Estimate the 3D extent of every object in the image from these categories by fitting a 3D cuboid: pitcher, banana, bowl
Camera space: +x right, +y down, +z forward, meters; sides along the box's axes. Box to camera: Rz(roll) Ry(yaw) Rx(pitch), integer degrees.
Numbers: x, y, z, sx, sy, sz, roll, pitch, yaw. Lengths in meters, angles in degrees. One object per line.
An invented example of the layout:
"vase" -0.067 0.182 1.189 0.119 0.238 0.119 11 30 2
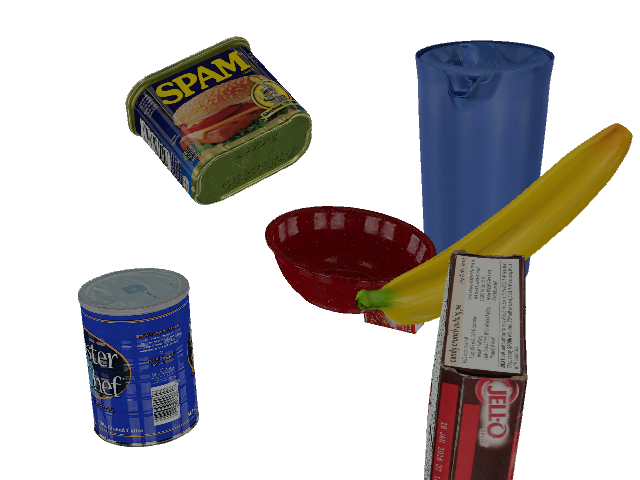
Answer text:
"pitcher" 0.166 -0.079 1.086 0.149 0.243 0.145 -10 25 -19
"banana" 0.112 -0.001 0.667 0.197 0.037 0.069 -35 -15 -4
"bowl" 0.026 0.024 1.005 0.162 0.055 0.162 5 24 -3

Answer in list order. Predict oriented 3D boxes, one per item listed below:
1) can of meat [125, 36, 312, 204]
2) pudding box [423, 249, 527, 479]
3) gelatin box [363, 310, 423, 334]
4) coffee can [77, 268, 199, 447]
"can of meat" -0.068 -0.081 0.734 0.102 0.084 0.057 -30 -27 -23
"pudding box" 0.069 0.067 0.471 0.039 0.090 0.113 6 26 5
"gelatin box" 0.089 0.067 1.330 0.073 0.089 0.030 11 31 30
"coffee can" -0.171 0.109 1.013 0.103 0.140 0.103 -2 19 1
